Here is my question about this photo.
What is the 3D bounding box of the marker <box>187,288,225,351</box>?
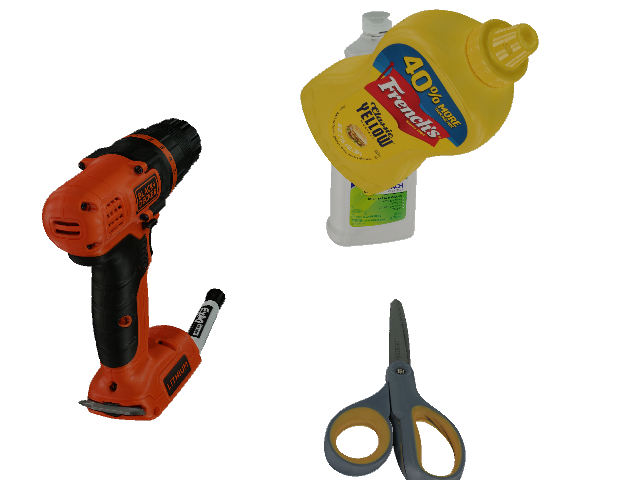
[{"bbox_3d":[-0.109,0.077,1.000,0.020,0.020,0.121,0,23,8],"label":"marker"}]

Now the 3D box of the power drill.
[{"bbox_3d":[-0.128,0.018,0.763,0.057,0.188,0.184,4,24,19],"label":"power drill"}]

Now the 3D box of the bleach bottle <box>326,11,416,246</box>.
[{"bbox_3d":[0.054,-0.121,1.163,0.102,0.251,0.068,-6,26,-9],"label":"bleach bottle"}]

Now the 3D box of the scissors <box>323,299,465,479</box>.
[{"bbox_3d":[0.037,0.098,0.716,0.096,0.016,0.202,-2,30,-14],"label":"scissors"}]

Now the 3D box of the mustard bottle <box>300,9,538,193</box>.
[{"bbox_3d":[0.070,-0.098,0.705,0.058,0.096,0.192,-40,11,-35],"label":"mustard bottle"}]
